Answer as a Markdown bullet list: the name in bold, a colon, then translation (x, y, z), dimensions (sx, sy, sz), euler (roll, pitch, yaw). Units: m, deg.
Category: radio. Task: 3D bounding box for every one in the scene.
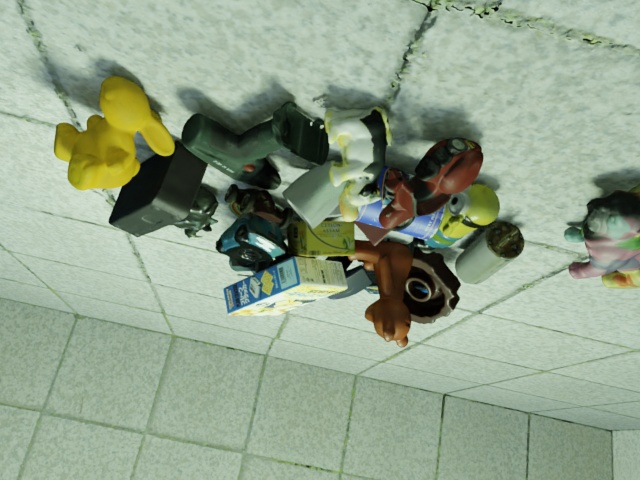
- **radio**: translation (-0.310, -0.089, 1.016), dimensions (0.073, 0.131, 0.230), euler (29, 152, -33)

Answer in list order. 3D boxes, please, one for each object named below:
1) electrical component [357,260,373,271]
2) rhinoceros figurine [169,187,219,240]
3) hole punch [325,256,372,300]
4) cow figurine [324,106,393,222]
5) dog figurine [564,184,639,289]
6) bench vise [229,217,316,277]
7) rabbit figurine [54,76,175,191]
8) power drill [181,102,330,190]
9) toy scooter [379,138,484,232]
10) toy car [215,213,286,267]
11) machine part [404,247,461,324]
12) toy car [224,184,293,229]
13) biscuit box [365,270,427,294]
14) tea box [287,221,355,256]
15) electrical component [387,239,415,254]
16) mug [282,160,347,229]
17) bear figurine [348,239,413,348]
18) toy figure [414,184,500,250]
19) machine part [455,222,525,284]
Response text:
- **electrical component**: translation (0.122, 0.036, 1.228), dimensions (0.078, 0.045, 0.102), euler (35, 161, 19)
- **rhinoceros figurine**: translation (-0.272, -0.060, 1.158), dimensions (0.112, 0.073, 0.190), euler (8, 158, -22)
- **hole punch**: translation (0.052, 0.089, 1.254), dimensions (0.092, 0.116, 0.142), euler (42, 175, 26)
- **cow figurine**: translation (0.061, -0.109, 0.788), dimensions (0.098, 0.068, 0.167), euler (-9, 118, 1)
- **dog figurine**: translation (0.497, -0.009, 0.854), dimensions (0.192, 0.108, 0.219), euler (12, 155, 1)
- **bench vise**: translation (-0.083, 0.045, 1.260), dimensions (0.224, 0.129, 0.240), euler (-17, 166, 33)
- **rabbit figurine**: translation (-0.310, -0.166, 0.834), dimensions (0.162, 0.122, 0.173), euler (4, 126, -40)
- **power drill**: translation (-0.085, -0.144, 0.857), dimensions (0.207, 0.086, 0.232), euler (0, 164, 42)
- **toy scooter**: translation (0.150, -0.086, 0.766), dimensions (0.184, 0.075, 0.135), euler (-40, 155, 9)
- **toy car**: translation (-0.135, -0.010, 1.097), dimensions (0.109, 0.103, 0.162), euler (34, 149, -31)
- **machine part**: translation (0.223, 0.101, 1.189), dimensions (0.180, 0.056, 0.179), euler (21, 129, 28)
- **toy car**: translation (-0.110, -0.066, 0.963), dimensions (0.089, 0.053, 0.202), euler (25, 180, -22)
- **biscuit box**: translation (0.200, 0.094, 1.299), dimensions (0.203, 0.063, 0.059), euler (-4, 155, 34)
- **tea box**: translation (-0.002, -0.003, 1.067), dimensions (0.098, 0.068, 0.170), euler (-1, 180, -18)
- **electrical component**: translation (0.174, 0.001, 1.110), dimensions (0.119, 0.048, 0.074), euler (5, 158, 20)
- **mug**: translation (-0.003, -0.087, 0.918), dimensions (0.080, 0.107, 0.110), euler (52, 178, -33)
- **bear figurine**: translation (0.121, 0.104, 1.050), dimensions (0.132, 0.195, 0.120), euler (1, 166, 32)
- **toy figure**: translation (0.236, -0.039, 0.941), dimensions (0.089, 0.082, 0.180), euler (0, 155, -21)
- **machine part**: translation (0.331, 0.029, 1.062), dimensions (0.079, 0.079, 0.243), euler (12, 158, -1)
